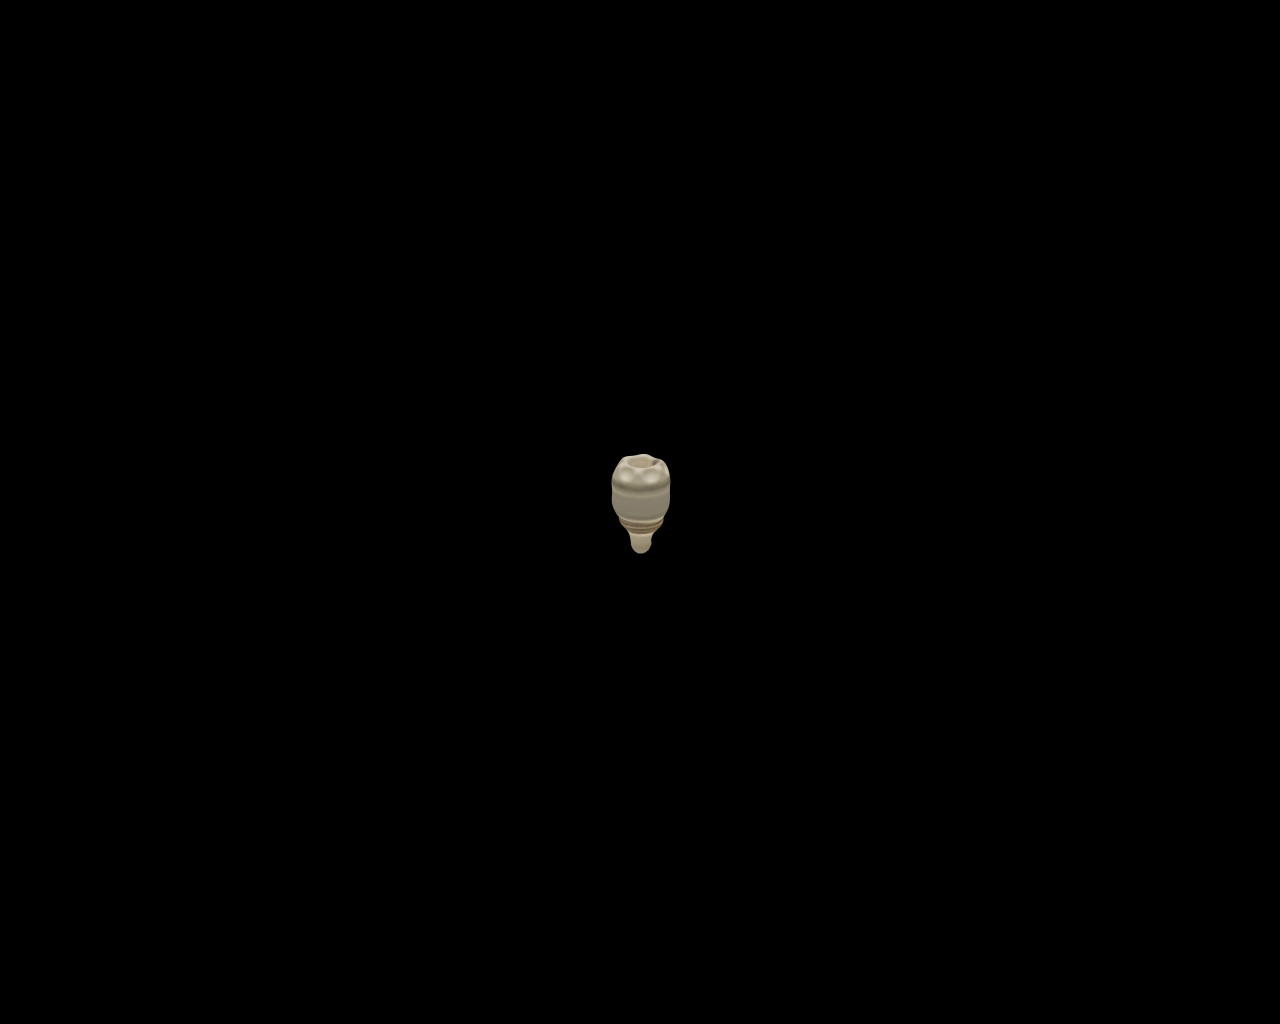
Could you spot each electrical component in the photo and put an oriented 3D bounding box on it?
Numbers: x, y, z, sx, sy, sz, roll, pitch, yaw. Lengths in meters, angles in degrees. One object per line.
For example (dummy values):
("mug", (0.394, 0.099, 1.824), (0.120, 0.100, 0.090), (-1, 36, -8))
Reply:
("electrical component", (0.001, -0.003, 0.650), (0.035, 0.061, 0.035), (0, 24, 0))
